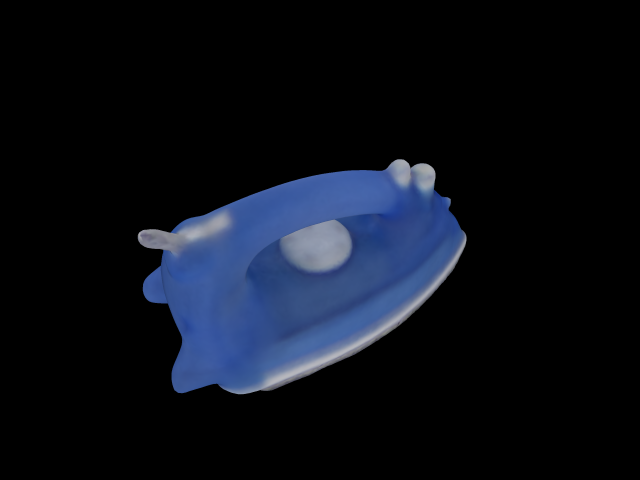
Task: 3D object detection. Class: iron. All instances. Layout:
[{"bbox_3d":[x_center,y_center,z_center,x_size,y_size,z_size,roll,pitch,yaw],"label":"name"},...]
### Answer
[{"bbox_3d":[0.004,0.001,0.400,0.259,0.141,0.118,-21,55,-15],"label":"iron"}]
